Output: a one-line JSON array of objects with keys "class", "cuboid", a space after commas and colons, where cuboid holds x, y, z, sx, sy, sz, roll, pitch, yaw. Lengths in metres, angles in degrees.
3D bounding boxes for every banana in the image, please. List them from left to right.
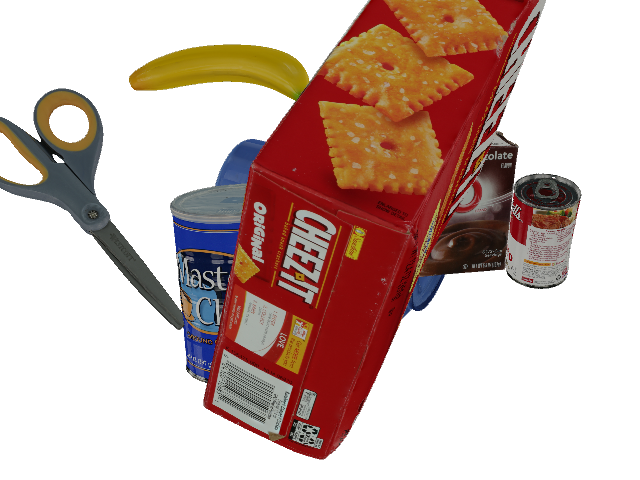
[{"class": "banana", "cuboid": [-0.091, -0.165, 1.048, 0.198, 0.037, 0.069, 9, 44, 20]}]

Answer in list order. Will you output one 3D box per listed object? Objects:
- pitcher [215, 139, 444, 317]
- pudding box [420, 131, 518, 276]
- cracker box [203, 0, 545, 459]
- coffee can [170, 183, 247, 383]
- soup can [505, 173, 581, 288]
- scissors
[{"class": "pitcher", "cuboid": [0.011, -0.015, 1.097, 0.243, 0.145, 0.149, 17, 24, 20]}, {"class": "pudding box", "cuboid": [0.069, -0.024, 0.702, 0.113, 0.090, 0.039, -5, 26, -14]}, {"class": "cracker box", "cuboid": [0.031, -0.029, 0.493, 0.072, 0.164, 0.213, 25, 48, 9]}, {"class": "coffee can", "cuboid": [-0.064, 0.033, 0.863, 0.103, 0.140, 0.103, -3, 16, 1]}, {"class": "soup can", "cuboid": [0.231, -0.009, 1.112, 0.068, 0.102, 0.068, 0, 34, 0]}, {"class": "scissors", "cuboid": [-0.142, -0.032, 0.702, 0.202, 0.096, 0.016, 34, -26, 12]}]
